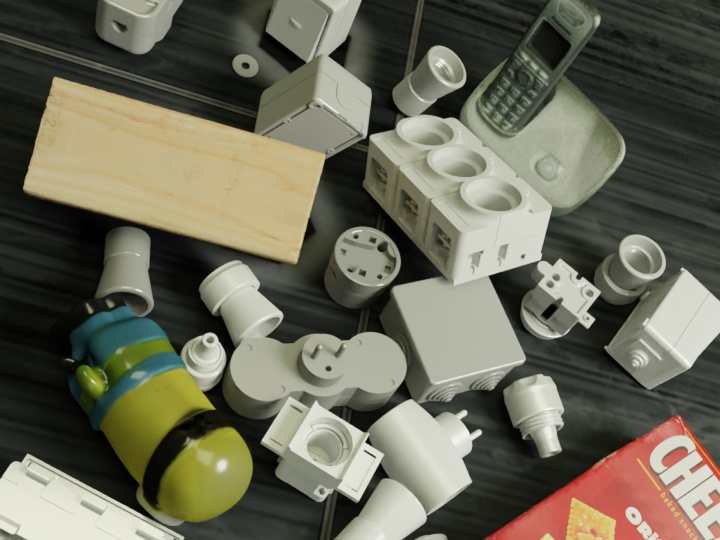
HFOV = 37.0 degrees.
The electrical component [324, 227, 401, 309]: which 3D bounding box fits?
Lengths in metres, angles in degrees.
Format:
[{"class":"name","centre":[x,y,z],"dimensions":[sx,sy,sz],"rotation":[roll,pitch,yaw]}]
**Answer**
[{"class":"electrical component","centre":[0.000,0.000,0.880],"dimensions":[0.055,0.047,0.055],"rotation":[8,59,-14]}]

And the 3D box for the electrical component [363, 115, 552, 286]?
[{"class":"electrical component","centre":[0.079,-0.065,0.905],"dimensions":[0.089,0.061,0.150],"rotation":[-16,44,-25]}]

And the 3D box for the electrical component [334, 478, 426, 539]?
[{"class":"electrical component","centre":[0.011,0.189,0.778],"dimensions":[0.044,0.044,0.065],"rotation":[43,62,9]}]

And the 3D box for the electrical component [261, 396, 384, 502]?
[{"class":"electrical component","centre":[-0.030,0.135,0.781],"dimensions":[0.081,0.063,0.042],"rotation":[32,55,2]}]

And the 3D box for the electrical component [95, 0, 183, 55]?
[{"class":"electrical component","centre":[-0.192,-0.240,0.951],"dimensions":[0.054,0.059,0.095],"rotation":[25,56,-3]}]

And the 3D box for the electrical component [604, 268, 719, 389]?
[{"class":"electrical component","centre":[0.262,0.057,0.922],"dimensions":[0.061,0.061,0.096],"rotation":[44,57,1]}]

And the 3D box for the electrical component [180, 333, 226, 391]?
[{"class":"electrical component","centre":[-0.116,0.065,0.796],"dimensions":[0.035,0.061,0.035],"rotation":[8,59,-14]}]

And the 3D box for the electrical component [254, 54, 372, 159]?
[{"class":"electrical component","centre":[-0.044,-0.134,0.921],"dimensions":[0.062,0.096,0.061],"rotation":[32,50,-34]}]

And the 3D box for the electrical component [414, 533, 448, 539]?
[{"class":"electrical component","centre":[0.055,0.223,0.772],"dimensions":[0.044,0.044,0.065],"rotation":[-6,58,-21]}]

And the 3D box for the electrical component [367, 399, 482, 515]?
[{"class":"electrical component","centre":[0.058,0.134,0.823],"dimensions":[0.079,0.043,0.077],"rotation":[-28,72,-30]}]

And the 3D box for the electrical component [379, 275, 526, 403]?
[{"class":"electrical component","centre":[0.072,0.054,0.871],"dimensions":[0.100,0.048,0.099],"rotation":[-11,65,-24]}]

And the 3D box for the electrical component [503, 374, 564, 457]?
[{"class":"electrical component","centre":[0.143,0.118,0.861],"dimensions":[0.043,0.043,0.062],"rotation":[-7,65,-22]}]

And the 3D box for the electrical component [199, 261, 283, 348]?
[{"class":"electrical component","centre":[-0.093,0.027,0.836],"dimensions":[0.045,0.045,0.055],"rotation":[-29,73,-30]}]

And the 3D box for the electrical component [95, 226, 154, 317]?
[{"class":"electrical component","centre":[-0.180,0.000,0.826],"dimensions":[0.044,0.044,0.065],"rotation":[6,54,-15]}]

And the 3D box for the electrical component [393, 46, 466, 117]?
[{"class":"electrical component","centre":[0.061,-0.170,0.990],"dimensions":[0.044,0.065,0.044],"rotation":[18,56,-30]}]

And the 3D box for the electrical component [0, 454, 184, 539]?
[{"class":"electrical component","centre":[-0.186,0.178,0.705],"dimensions":[0.121,0.063,0.078],"rotation":[28,56,-1]}]

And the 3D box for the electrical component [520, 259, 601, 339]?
[{"class":"electrical component","centre":[0.166,0.029,0.913],"dimensions":[0.066,0.055,0.048],"rotation":[40,57,7]}]

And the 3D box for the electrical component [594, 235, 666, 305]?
[{"class":"electrical component","centre":[0.238,0.001,0.954],"dimensions":[0.045,0.055,0.045],"rotation":[8,59,-13]}]

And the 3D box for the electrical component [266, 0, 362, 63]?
[{"class":"electrical component","centre":[-0.041,-0.242,0.980],"dimensions":[0.062,0.096,0.061],"rotation":[38,57,5]}]

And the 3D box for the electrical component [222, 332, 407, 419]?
[{"class":"electrical component","centre":[-0.030,0.072,0.812],"dimensions":[0.138,0.073,0.052],"rotation":[-2,61,-19]}]
